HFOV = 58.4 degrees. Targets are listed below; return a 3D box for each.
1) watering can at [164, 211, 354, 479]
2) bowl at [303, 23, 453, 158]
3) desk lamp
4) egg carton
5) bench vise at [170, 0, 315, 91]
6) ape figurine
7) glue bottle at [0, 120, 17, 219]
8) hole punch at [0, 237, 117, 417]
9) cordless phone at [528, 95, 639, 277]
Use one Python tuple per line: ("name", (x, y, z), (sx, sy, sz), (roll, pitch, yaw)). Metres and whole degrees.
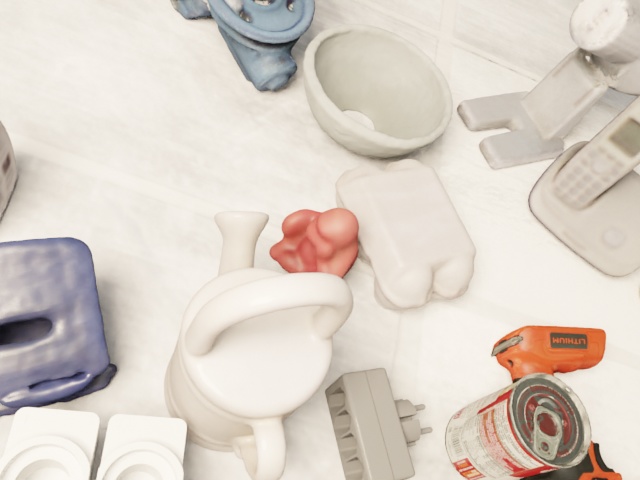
("watering can", (-0.046, 0.062, 0.376), (0.101, 0.194, 0.172), (-23, 71, -31))
("bowl", (0.053, -0.147, 0.615), (0.168, 0.074, 0.167), (10, 57, -16))
("desk lamp", (0.303, -0.190, 0.653), (0.204, 0.213, 0.118), (-15, 67, -28))
("egg carton", (0.080, -0.007, 0.544), (0.107, 0.069, 0.150), (-12, 66, -27))
("bench vise", (-0.083, -0.280, 0.552), (0.207, 0.219, 0.122), (37, 54, 3))
("ape figurine", (0.005, 0.002, 0.495), (0.076, 0.092, 0.077), (0, 60, -21))
("glue bottle", (-0.245, -0.072, 0.392), (0.037, 0.173, 0.078), (14, 56, -12))
("hole punch", (-0.197, 0.060, 0.382), (0.109, 0.091, 0.101), (-11, 65, -26))
("cordless phone", (0.328, -0.059, 0.601), (0.147, 0.185, 0.094), (40, 55, 5))
